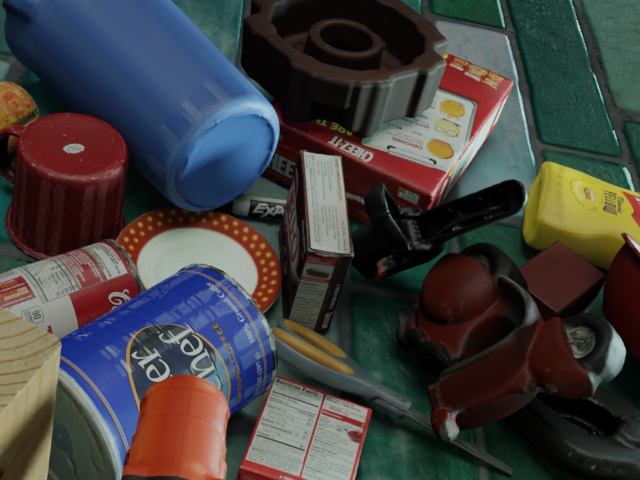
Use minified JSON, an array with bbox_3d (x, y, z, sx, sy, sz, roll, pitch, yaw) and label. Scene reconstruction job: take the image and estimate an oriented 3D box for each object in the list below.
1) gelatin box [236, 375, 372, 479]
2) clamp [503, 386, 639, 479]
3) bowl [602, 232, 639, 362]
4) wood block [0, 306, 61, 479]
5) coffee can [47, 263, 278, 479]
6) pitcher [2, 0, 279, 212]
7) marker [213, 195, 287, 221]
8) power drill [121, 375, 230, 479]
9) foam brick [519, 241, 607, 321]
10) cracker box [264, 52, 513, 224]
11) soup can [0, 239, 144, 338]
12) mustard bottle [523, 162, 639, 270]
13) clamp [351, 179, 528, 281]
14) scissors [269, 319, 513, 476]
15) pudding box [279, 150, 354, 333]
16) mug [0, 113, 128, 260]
[{"bbox_3d":[-0.010,0.139,0.712,0.073,0.030,0.089,19,39,1],"label":"gelatin box"},{"bbox_3d":[0.230,0.146,0.781,0.210,0.036,0.164,26,33,14],"label":"clamp"},{"bbox_3d":[0.271,0.071,0.830,0.162,0.055,0.162,43,16,-15],"label":"bowl"},{"bbox_3d":[-0.196,0.125,0.533,0.090,0.206,0.090,26,42,8],"label":"wood block"},{"bbox_3d":[-0.111,0.089,0.677,0.103,0.103,0.140,39,46,22],"label":"coffee can"},{"bbox_3d":[-0.138,-0.133,0.883,0.149,0.145,0.243,-33,58,-22],"label":"pitcher"},{"bbox_3d":[-0.041,-0.026,0.887,0.121,0.020,0.020,8,43,-11],"label":"marker"},{"bbox_3d":[-0.085,0.187,0.519,0.057,0.188,0.184,13,40,-7],"label":"power drill"},{"bbox_3d":[0.183,0.046,0.861,0.051,0.053,0.078,40,47,23],"label":"foam brick"},{"bbox_3d":[0.060,-0.106,0.968,0.164,0.072,0.213,27,44,12],"label":"cracker box"},{"bbox_3d":[-0.179,0.046,0.727,0.102,0.069,0.069,-21,54,-34],"label":"soup can"},{"bbox_3d":[0.279,-0.004,0.943,0.191,0.058,0.096,19,39,1],"label":"mustard bottle"},{"bbox_3d":[0.077,-0.008,0.795,0.120,0.172,0.039,0,74,-10],"label":"clamp"},{"bbox_3d":[0.043,0.107,0.768,0.201,0.016,0.096,29,8,-17],"label":"scissors"},{"bbox_3d":[-0.005,0.001,0.816,0.039,0.090,0.113,4,44,-12],"label":"pudding box"},{"bbox_3d":[-0.199,-0.047,0.809,0.117,0.082,0.093,32,44,15],"label":"mug"}]
